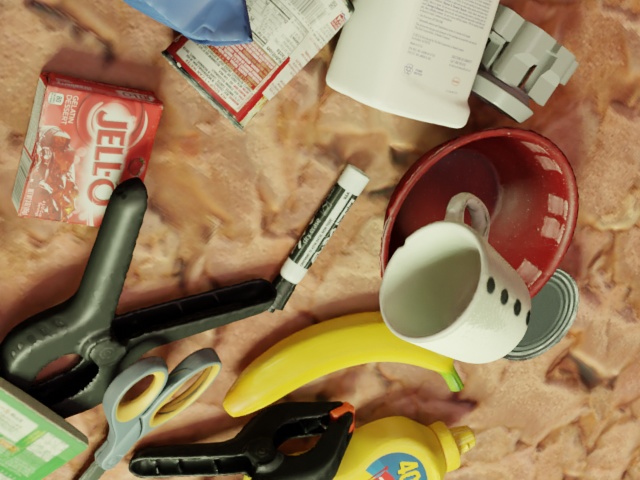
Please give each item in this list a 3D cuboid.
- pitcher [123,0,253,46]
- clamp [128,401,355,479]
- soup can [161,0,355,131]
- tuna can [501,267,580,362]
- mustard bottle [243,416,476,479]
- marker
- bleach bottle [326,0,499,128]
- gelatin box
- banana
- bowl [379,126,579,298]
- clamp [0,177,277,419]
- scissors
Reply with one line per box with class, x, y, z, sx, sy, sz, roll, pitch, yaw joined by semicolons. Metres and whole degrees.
pitcher;-0.050;-0.237;0.553;0.243;0.145;0.149;-51;137;3
clamp;-0.053;0.163;0.791;0.171;0.120;0.039;-31;148;-32
soup can;-0.037;-0.125;0.645;0.102;0.069;0.068;-46;125;3
tuna can;0.162;0.052;0.852;0.086;0.034;0.086;-11;120;-19
mustard bottle;0.037;0.191;0.855;0.191;0.058;0.096;-19;128;-15
marker;-0.005;0.001;0.758;0.020;0.020;0.121;26;103;-33
bleach bottle;0.088;-0.201;0.664;0.102;0.068;0.251;5;110;-45
gelatin box;-0.143;-0.054;0.658;0.073;0.030;0.089;8;113;-28
banana;0.023;0.090;0.799;0.197;0.037;0.069;-3;91;-19
bowl;0.106;-0.016;0.777;0.162;0.055;0.162;-11;120;-19
clamp;-0.147;0.054;0.699;0.210;0.036;0.164;-34;139;2
scissors;-0.152;0.142;0.742;0.202;0.016;0.096;-42;152;7
